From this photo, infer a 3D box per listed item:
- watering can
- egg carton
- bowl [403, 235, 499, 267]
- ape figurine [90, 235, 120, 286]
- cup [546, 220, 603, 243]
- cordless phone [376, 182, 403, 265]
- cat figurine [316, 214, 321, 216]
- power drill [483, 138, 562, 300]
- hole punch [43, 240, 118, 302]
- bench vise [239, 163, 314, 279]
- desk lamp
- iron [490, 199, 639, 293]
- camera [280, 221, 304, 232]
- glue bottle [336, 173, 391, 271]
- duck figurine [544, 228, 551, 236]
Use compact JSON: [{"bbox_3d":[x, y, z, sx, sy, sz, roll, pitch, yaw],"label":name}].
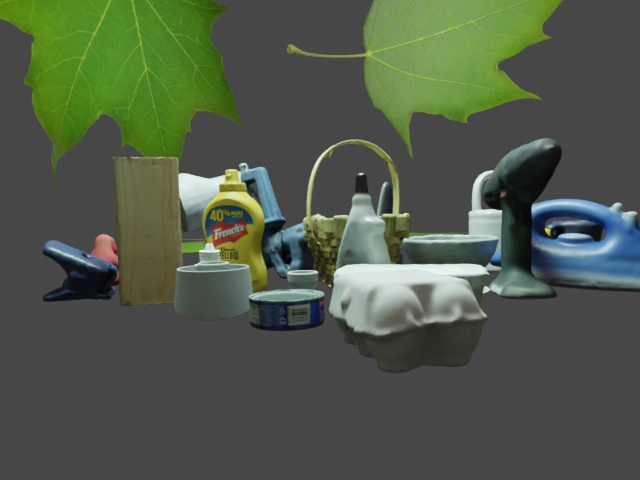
[{"bbox_3d":[0.344,-0.037,1.108,0.101,0.194,0.172,-4,4,-38],"label":"watering can"},{"bbox_3d":[0.069,0.065,0.501,0.107,0.069,0.150,-2,3,-15],"label":"egg carton"},{"bbox_3d":[0.227,0.031,1.002,0.167,0.075,0.167,-1,3,0],"label":"bowl"},{"bbox_3d":[-0.380,0.036,1.021,0.077,0.092,0.076,0,4,22],"label":"ape figurine"},{"bbox_3d":[0.476,0.011,1.083,0.118,0.095,0.091,-3,4,-22],"label":"cup"},{"bbox_3d":[0.138,-0.037,1.267,0.094,0.185,0.148,-1,3,4],"label":"cordless phone"},{"bbox_3d":[0.011,0.004,1.194,0.067,0.118,0.128,-1,3,9],"label":"cat figurine"},{"bbox_3d":[0.282,-0.026,0.799,0.075,0.208,0.229,-1,3,1],"label":"power drill"},{"bbox_3d":[-0.362,0.045,0.869,0.101,0.091,0.108,-2,3,-15],"label":"hole punch"},{"bbox_3d":[-0.088,-0.039,1.090,0.207,0.220,0.121,-1,3,8],"label":"bench vise"},{"bbox_3d":[-0.219,-0.040,1.223,0.204,0.213,0.117,-3,4,-26],"label":"desk lamp"},{"bbox_3d":[0.399,0.000,0.878,0.257,0.141,0.119,2,4,44],"label":"iron"},{"bbox_3d":[-0.015,0.006,1.327,0.144,0.101,0.136,-4,4,-35],"label":"camera"},{"bbox_3d":[0.056,0.001,0.735,0.077,0.173,0.037,2,5,43],"label":"glue bottle"},{"bbox_3d":[0.398,0.020,1.031,0.104,0.086,0.077,-1,3,7],"label":"duck figurine"}]
